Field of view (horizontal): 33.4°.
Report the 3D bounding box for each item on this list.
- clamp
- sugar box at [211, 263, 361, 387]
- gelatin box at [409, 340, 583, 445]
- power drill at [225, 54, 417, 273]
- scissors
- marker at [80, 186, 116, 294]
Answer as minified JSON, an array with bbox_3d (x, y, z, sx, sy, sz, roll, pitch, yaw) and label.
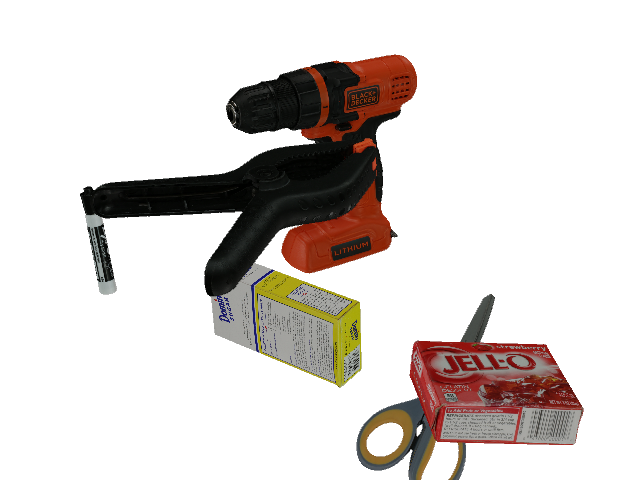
[{"bbox_3d":[-0.049,-0.034,0.768,0.209,0.036,0.165,-27,38,-37],"label":"clamp"},{"bbox_3d":[-0.039,0.084,1.152,0.176,0.093,0.048,21,38,32],"label":"sugar box"},{"bbox_3d":[0.104,0.091,0.648,0.089,0.030,0.073,3,25,-8],"label":"gelatin box"},{"bbox_3d":[0.003,-0.067,0.959,0.184,0.188,0.057,-15,33,-26],"label":"power drill"},{"bbox_3d":[0.087,0.121,0.881,0.096,0.201,0.016,5,-39,11],"label":"scissors"},{"bbox_3d":[-0.239,0.000,1.149,0.020,0.121,0.020,-6,21,2],"label":"marker"}]
